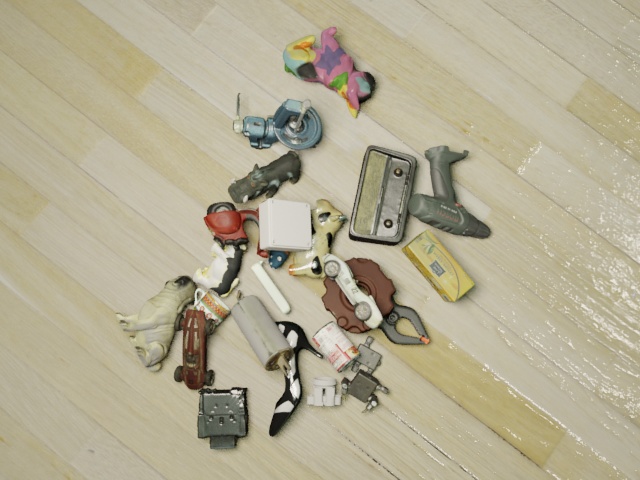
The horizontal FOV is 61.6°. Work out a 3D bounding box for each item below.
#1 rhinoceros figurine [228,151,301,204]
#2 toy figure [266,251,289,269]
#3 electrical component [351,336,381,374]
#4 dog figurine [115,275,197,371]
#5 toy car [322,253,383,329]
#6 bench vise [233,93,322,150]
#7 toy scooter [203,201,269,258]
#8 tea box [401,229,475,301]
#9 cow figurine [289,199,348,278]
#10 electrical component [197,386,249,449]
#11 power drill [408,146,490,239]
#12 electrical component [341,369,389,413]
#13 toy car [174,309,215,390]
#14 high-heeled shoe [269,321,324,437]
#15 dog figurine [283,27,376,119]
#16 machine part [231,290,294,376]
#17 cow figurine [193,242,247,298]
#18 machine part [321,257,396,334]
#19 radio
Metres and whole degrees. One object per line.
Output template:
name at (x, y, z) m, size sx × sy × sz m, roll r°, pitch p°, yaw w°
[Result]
rhinoceros figurine at (-0.130, -0.144, 1.290) m, size 0.190 × 0.112 × 0.073 m, roll -30°, pitch 86°, yaw -13°
toy figure at (-0.097, -0.005, 1.295) m, size 0.058 × 0.064 × 0.154 m, roll 4°, pitch 81°, yaw -14°
electrical component at (0.115, 0.280, 1.284) m, size 0.063 × 0.021 × 0.094 m, roll 27°, pitch 83°, yaw 2°
dog figurine at (-0.354, 0.192, 1.255) m, size 0.190 × 0.121 × 0.172 m, roll -28°, pitch 118°, yaw -22°
toy car at (0.070, 0.111, 1.200) m, size 0.056 × 0.073 × 0.202 m, roll -35°, pitch 76°, yaw -1°
bench vise at (-0.086, -0.278, 1.254) m, size 0.223 × 0.240 × 0.129 m, roll 15°, pitch 78°, yaw -16°
toy scooter at (-0.173, -0.021, 1.238) m, size 0.184 × 0.075 × 0.135 m, roll -4°, pitch 78°, yaw -12°
tea box at (0.278, 0.062, 1.280) m, size 0.068 × 0.098 × 0.169 m, roll -38°, pitch 87°, yaw -5°
cow figurine at (-0.003, -0.004, 1.288) m, size 0.127 × 0.085 × 0.195 m, roll 5°, pitch 80°, yaw 5°
electrical component at (-0.223, 0.410, 1.241) m, size 0.115 × 0.058 × 0.134 m, roll -3°, pitch 82°, yaw 0°
power drill at (0.318, -0.115, 1.303) m, size 0.232 × 0.086 × 0.207 m, roll 8°, pitch 82°, yaw -25°
electrical component at (0.098, 0.351, 1.255) m, size 0.102 × 0.045 × 0.078 m, roll 37°, pitch 109°, yaw -1°
toy car at (-0.288, 0.254, 1.228) m, size 0.089 × 0.053 × 0.202 m, roll 9°, pitch 111°, yaw 8°
high-heeled shoe at (-0.097, 0.316, 1.250) m, size 0.145 × 0.086 × 0.248 m, roll 29°, pitch 82°, yaw 10°
dog figurine at (0.028, -0.399, 1.330) m, size 0.192 × 0.108 × 0.219 m, roll -24°, pitch 86°, yaw -5°
machine part at (-0.134, 0.210, 1.227) m, size 0.079 × 0.079 × 0.243 m, roll -37°, pitch 57°, yaw -6°
cow figurine at (-0.219, 0.048, 1.282) m, size 0.098 × 0.068 × 0.167 m, roll 32°, pitch 83°, yaw 3°
machine part at (0.090, 0.128, 1.261) m, size 0.179 × 0.056 × 0.179 m, roll -1°, pitch 77°, yaw 5°
radio at (0.152, -0.103, 1.308) m, size 0.131 × 0.073 × 0.229 m, roll 12°, pitch 83°, yaw 0°
